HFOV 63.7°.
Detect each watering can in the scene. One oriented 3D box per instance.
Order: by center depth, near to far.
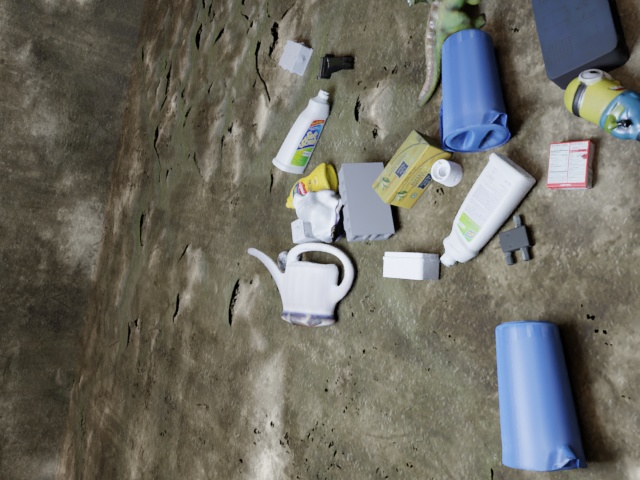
[{"bbox_3d":[-0.063,0.119,1.404,0.347,0.103,0.226,1,81,32],"label":"watering can"}]

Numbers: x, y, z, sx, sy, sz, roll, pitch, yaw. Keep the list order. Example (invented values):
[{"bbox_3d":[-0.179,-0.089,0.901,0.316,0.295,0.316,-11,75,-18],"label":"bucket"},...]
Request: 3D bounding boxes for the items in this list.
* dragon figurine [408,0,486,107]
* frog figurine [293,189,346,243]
[{"bbox_3d":[0.256,-0.511,1.125,0.123,0.242,0.407,30,102,41],"label":"dragon figurine"},{"bbox_3d":[0.004,-0.069,1.372,0.160,0.124,0.135,18,114,37],"label":"frog figurine"}]
